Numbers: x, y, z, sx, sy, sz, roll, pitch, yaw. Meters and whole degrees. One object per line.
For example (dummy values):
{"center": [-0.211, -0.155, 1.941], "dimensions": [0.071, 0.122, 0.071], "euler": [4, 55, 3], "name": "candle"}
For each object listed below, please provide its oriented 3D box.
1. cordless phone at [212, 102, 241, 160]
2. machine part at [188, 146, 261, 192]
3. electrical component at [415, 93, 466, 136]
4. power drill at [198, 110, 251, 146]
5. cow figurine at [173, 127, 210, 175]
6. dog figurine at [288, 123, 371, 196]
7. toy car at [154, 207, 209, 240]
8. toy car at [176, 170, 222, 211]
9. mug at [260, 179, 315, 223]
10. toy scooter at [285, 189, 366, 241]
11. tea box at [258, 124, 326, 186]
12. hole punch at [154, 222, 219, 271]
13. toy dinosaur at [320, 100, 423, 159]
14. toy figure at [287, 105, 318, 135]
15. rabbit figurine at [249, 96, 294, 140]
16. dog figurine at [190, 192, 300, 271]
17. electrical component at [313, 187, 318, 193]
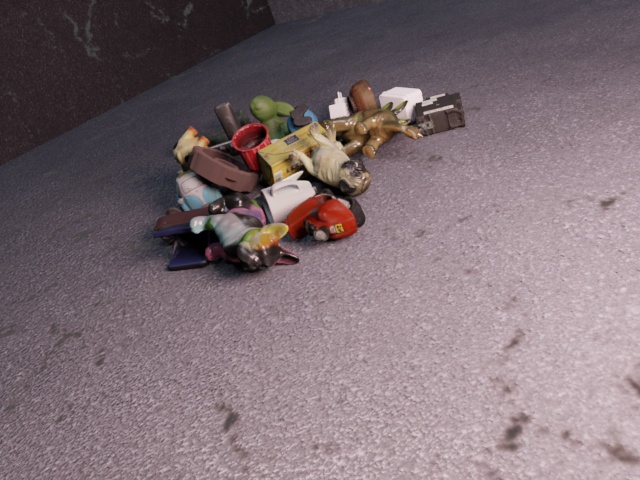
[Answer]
{"center": [-0.279, -0.285, 1.510], "dimensions": [0.147, 0.184, 0.089], "euler": [-15, 34, 10], "name": "cordless phone"}
{"center": [-0.237, -0.173, 1.325], "dimensions": [0.056, 0.179, 0.179], "euler": [-65, 29, 12], "name": "machine part"}
{"center": [0.295, -0.312, 1.319], "dimensions": [0.115, 0.058, 0.134], "euler": [-8, 31, 18], "name": "electrical component"}
{"center": [-0.340, -0.351, 1.767], "dimensions": [0.232, 0.085, 0.207], "euler": [4, 33, 35], "name": "power drill"}
{"center": [-0.337, -0.203, 1.439], "dimensions": [0.085, 0.194, 0.127], "euler": [43, 81, 14], "name": "cow figurine"}
{"center": [0.048, -0.154, 1.203], "dimensions": [0.191, 0.121, 0.172], "euler": [42, 21, 22], "name": "dog figurine"}
{"center": [-0.282, -0.045, 1.240], "dimensions": [0.202, 0.053, 0.089], "euler": [-11, 41, 9], "name": "toy car"}
{"center": [-0.312, -0.125, 1.344], "dimensions": [0.109, 0.102, 0.162], "euler": [-27, 32, -14], "name": "toy car"}
{"center": [-0.064, -0.091, 1.129], "dimensions": [0.107, 0.109, 0.081], "euler": [-20, 54, -15], "name": "mug"}
{"center": [-0.004, -0.039, 1.032], "dimensions": [0.135, 0.075, 0.184], "euler": [-29, 27, -15], "name": "toy scooter"}
{"center": [-0.057, -0.200, 1.296], "dimensions": [0.170, 0.098, 0.068], "euler": [-31, 57, -19], "name": "tea box"}
{"center": [-0.271, -0.005, 1.133], "dimensions": [0.142, 0.092, 0.116], "euler": [-11, 27, 24], "name": "hole punch"}
{"center": [0.109, -0.273, 1.335], "dimensions": [0.198, 0.104, 0.472], "euler": [-25, 23, -23], "name": "toy dinosaur"}
{"center": [-0.046, -0.284, 1.387], "dimensions": [0.089, 0.082, 0.180], "euler": [5, -10, 8], "name": "toy figure"}
{"center": [-0.131, -0.328, 1.500], "dimensions": [0.121, 0.170, 0.159], "euler": [0, 36, 31], "name": "rabbit figurine"}
{"center": [-0.126, -0.014, 1.040], "dimensions": [0.219, 0.108, 0.191], "euler": [7, 36, 33], "name": "dog figurine"}
{"center": [-0.051, -0.096, 1.209], "dimensions": [0.094, 0.021, 0.063], "euler": [-10, 31, 18], "name": "electrical component"}
